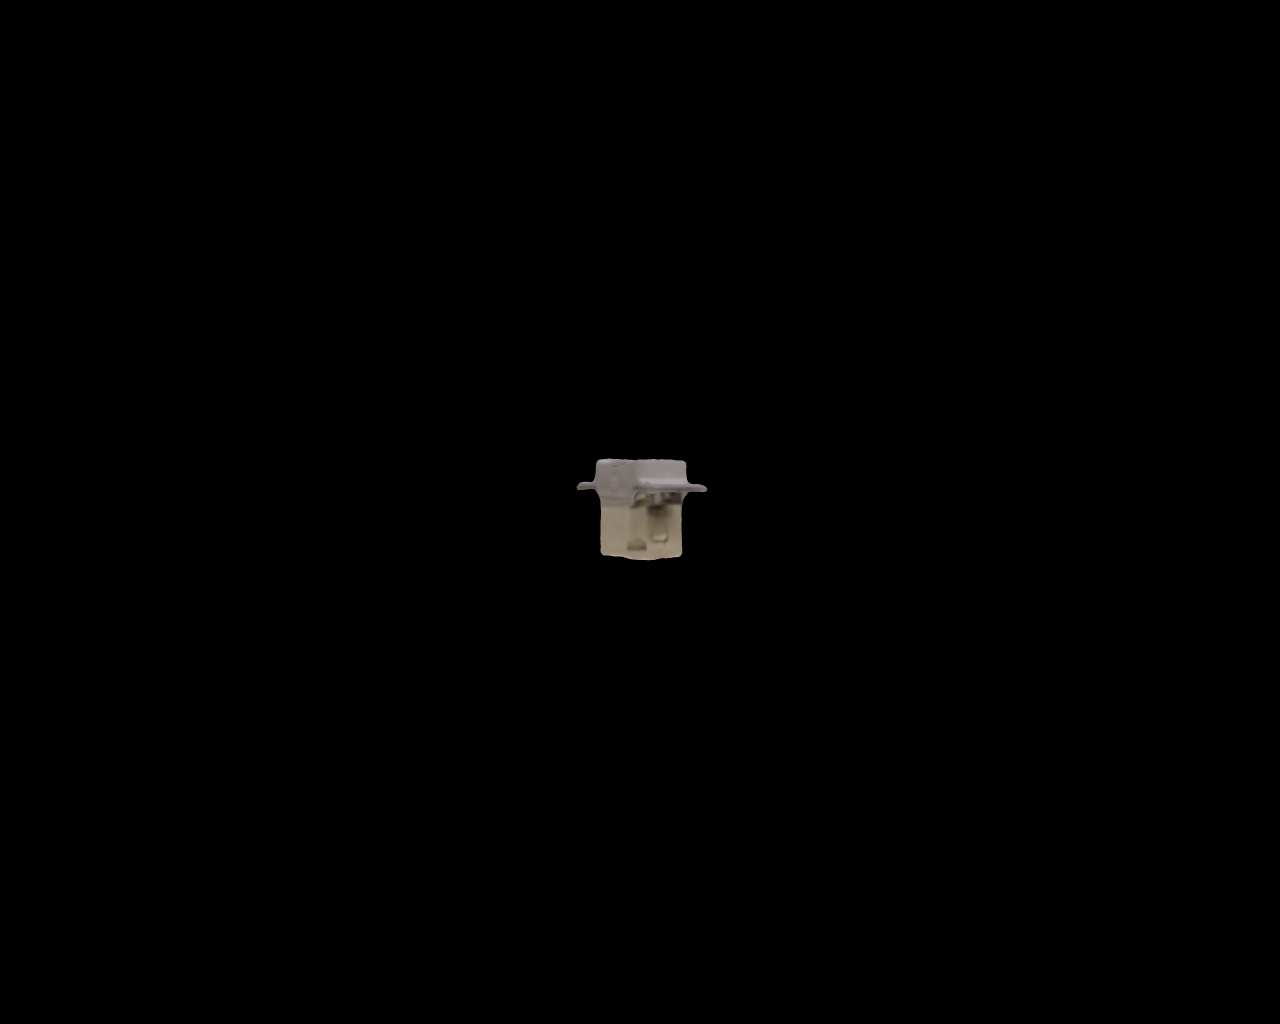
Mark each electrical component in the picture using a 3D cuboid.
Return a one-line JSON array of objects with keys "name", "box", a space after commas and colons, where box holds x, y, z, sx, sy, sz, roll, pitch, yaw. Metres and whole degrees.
[{"name": "electrical component", "box": [0.001, -0.003, 0.650, 0.042, 0.063, 0.081, -2, 3, -36]}]
